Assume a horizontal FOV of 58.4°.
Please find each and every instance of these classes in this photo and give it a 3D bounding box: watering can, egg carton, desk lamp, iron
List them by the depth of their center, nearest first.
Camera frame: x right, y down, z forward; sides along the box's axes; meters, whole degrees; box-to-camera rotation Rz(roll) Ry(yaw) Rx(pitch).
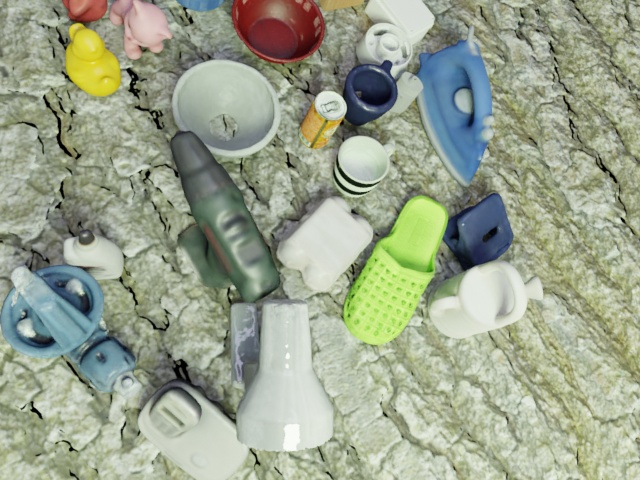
[{"bbox_3d":[-0.059,0.164,0.748,0.118,0.213,0.203,0,74,-17],"label":"desk lamp"},{"bbox_3d":[0.258,0.085,0.880,0.173,0.193,0.101,-30,84,-23],"label":"watering can"},{"bbox_3d":[0.008,0.003,0.896,0.107,0.069,0.150,42,67,-1],"label":"egg carton"},{"bbox_3d":[0.260,-0.237,1.008,0.119,0.141,0.258,-7,76,-19],"label":"iron"}]

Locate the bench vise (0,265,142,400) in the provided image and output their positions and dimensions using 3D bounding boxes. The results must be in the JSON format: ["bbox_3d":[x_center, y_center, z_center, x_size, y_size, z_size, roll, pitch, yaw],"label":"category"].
[{"bbox_3d":[-0.292,0.099,0.693,0.207,0.219,0.121,29,68,-7],"label":"bench vise"}]

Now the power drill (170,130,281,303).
[{"bbox_3d":[-0.141,-0.013,0.780,0.076,0.208,0.229,-31,84,-23],"label":"power drill"}]

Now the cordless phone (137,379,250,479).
[{"bbox_3d":[-0.152,0.239,0.712,0.147,0.184,0.094,38,67,-2],"label":"cordless phone"}]

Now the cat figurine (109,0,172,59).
[{"bbox_3d":[-0.280,-0.346,0.889,0.067,0.117,0.128,-25,82,-22],"label":"cat figurine"}]

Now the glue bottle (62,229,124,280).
[{"bbox_3d":[-0.298,0.016,0.742,0.078,0.173,0.037,-4,74,-18],"label":"glue bottle"}]

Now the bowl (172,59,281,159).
[{"bbox_3d":[-0.150,-0.195,0.906,0.168,0.074,0.167,5,72,-15],"label":"bowl"}]

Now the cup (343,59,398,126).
[{"bbox_3d":[0.081,-0.249,0.982,0.092,0.094,0.118,33,67,-5],"label":"cup"}]

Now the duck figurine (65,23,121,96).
[{"bbox_3d":[-0.345,-0.277,0.865,0.078,0.086,0.104,-31,84,-23],"label":"duck figurine"}]

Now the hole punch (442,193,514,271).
[{"bbox_3d":[0.276,-0.013,0.971,0.109,0.091,0.101,-34,85,-23],"label":"hole punch"}]

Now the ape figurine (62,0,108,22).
[{"bbox_3d":[-0.371,-0.386,0.887,0.076,0.092,0.078,14,70,-12],"label":"ape figurine"}]
